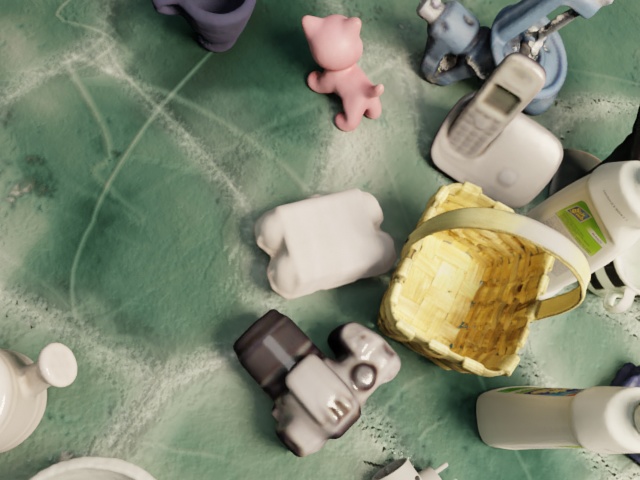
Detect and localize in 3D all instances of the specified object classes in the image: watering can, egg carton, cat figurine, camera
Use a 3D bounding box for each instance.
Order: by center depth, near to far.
[{"bbox_3d":[-0.299,0.127,0.477,0.173,0.194,0.101,-37,83,-18],"label":"watering can"},{"bbox_3d":[-0.010,0.126,0.583,0.143,0.100,0.137,-42,85,-19],"label":"camera"},{"bbox_3d":[0.006,0.002,0.639,0.150,0.069,0.107,-15,77,-15],"label":"egg carton"},{"bbox_3d":[0.031,-0.211,0.682,0.067,0.117,0.128,-35,83,-18],"label":"cat figurine"}]

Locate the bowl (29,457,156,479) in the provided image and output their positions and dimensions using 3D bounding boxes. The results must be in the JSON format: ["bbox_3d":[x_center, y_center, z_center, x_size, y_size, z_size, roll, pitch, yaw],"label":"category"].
[{"bbox_3d":[-0.204,0.281,0.513,0.167,0.074,0.167,3,73,-10],"label":"bowl"}]

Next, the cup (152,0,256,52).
[{"bbox_3d":[-0.136,-0.267,0.679,0.118,0.095,0.091,-14,77,-14],"label":"cup"}]

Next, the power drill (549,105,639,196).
[{"bbox_3d":[0.358,-0.104,0.666,0.075,0.208,0.230,16,71,-5],"label":"power drill"}]

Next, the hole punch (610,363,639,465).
[{"bbox_3d":[0.381,0.197,0.642,0.101,0.091,0.109,41,71,3],"label":"hole punch"}]

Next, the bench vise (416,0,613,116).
[{"bbox_3d":[0.221,-0.238,0.673,0.207,0.219,0.121,7,72,-9],"label":"bench vise"}]

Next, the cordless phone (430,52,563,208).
[{"bbox_3d":[0.223,-0.124,0.658,0.147,0.185,0.094,28,71,-1],"label":"cordless phone"}]
